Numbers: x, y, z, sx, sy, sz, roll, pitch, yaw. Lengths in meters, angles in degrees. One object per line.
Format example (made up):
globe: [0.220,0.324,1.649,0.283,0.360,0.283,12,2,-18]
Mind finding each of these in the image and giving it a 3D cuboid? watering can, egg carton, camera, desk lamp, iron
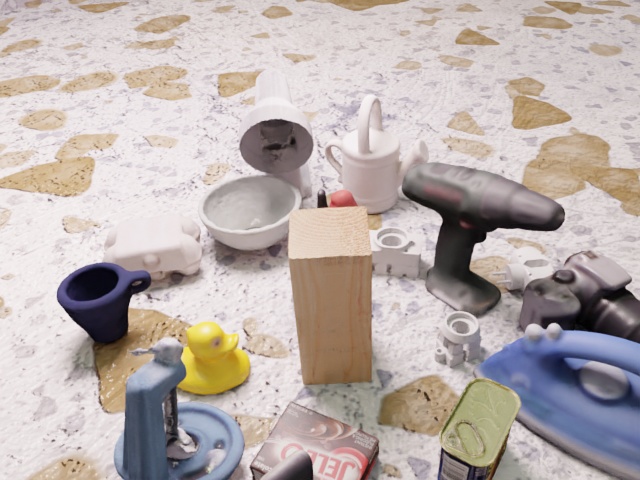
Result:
watering can: [0.094,-0.150,0.968,0.173,0.194,0.101,-2,38,1]
egg carton: [-0.257,0.015,0.884,0.150,0.069,0.107,-10,39,-8]
camera: [0.352,0.088,0.724,0.143,0.101,0.136,-19,41,-19]
desk lamp: [-0.074,-0.168,0.987,0.118,0.214,0.203,-6,38,-3]
iron: [0.296,0.150,0.615,0.257,0.142,0.119,18,43,25]

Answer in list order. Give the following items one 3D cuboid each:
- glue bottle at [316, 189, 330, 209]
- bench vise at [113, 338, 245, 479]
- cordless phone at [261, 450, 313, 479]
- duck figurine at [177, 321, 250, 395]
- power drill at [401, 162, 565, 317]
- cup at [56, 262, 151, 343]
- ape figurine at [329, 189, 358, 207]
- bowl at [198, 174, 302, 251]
glue bottle: [0.007,0.003,0.797,0.037,0.173,0.078,22,45,28]
bench vise: [-0.141,0.207,0.512,0.121,0.220,0.207,4,39,10]
cordless phone: [-0.057,0.254,0.474,0.148,0.185,0.093,-33,47,-32]
duck figurine: [-0.142,0.137,0.708,0.104,0.086,0.077,-2,38,1]
power drill: [0.204,-0.004,0.763,0.076,0.209,0.228,-30,45,-29]
cup: [-0.281,0.088,0.774,0.118,0.095,0.091,-16,40,-15]
ape figurine: [0.037,-0.041,0.917,0.076,0.092,0.078,8,40,14]
bowl: [-0.110,-0.034,0.932,0.167,0.075,0.167,-2,38,2]
